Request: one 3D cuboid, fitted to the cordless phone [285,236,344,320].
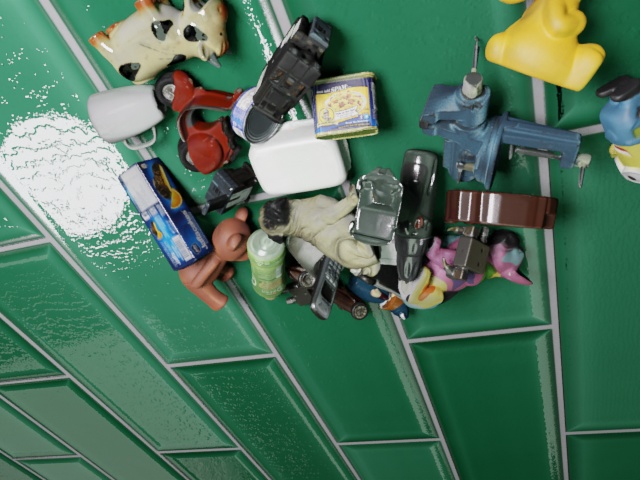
[{"bbox_3d":[-0.012,0.045,0.993,0.089,0.184,0.146,-17,129,30],"label":"cordless phone"}]

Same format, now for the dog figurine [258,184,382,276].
[{"bbox_3d":[-0.001,-0.005,0.928,0.191,0.172,0.121,-16,170,18],"label":"dog figurine"}]

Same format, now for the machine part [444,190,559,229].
[{"bbox_3d":[0.291,-0.049,0.873,0.179,0.179,0.056,5,94,4],"label":"machine part"}]

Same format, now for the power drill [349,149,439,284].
[{"bbox_3d":[0.129,-0.032,0.853,0.086,0.207,0.231,15,100,35],"label":"power drill"}]

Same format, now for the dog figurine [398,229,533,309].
[{"bbox_3d":[0.276,0.060,1.001,0.219,0.108,0.191,16,105,-11],"label":"dog figurine"}]

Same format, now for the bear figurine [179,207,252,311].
[{"bbox_3d":[-0.184,0.034,1.061,0.196,0.120,0.131,-33,125,27],"label":"bear figurine"}]

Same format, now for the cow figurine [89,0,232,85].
[{"bbox_3d":[-0.215,-0.287,0.771,0.195,0.085,0.127,-21,121,24],"label":"cow figurine"}]

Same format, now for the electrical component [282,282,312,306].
[{"bbox_3d":[-0.039,0.115,1.179,0.094,0.021,0.063,-13,130,21],"label":"electrical component"}]

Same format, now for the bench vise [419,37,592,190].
[{"bbox_3d":[0.273,-0.153,0.786,0.241,0.129,0.223,15,145,18],"label":"bench vise"}]

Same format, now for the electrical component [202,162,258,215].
[{"bbox_3d":[-0.167,-0.083,0.936,0.048,0.119,0.074,47,136,13],"label":"electrical component"}]

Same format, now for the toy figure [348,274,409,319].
[{"bbox_3d":[0.131,0.117,1.126,0.154,0.064,0.058,30,120,-19],"label":"toy figure"}]

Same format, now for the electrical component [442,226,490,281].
[{"bbox_3d":[0.248,0.020,0.915,0.078,0.102,0.045,14,177,-43],"label":"electrical component"}]

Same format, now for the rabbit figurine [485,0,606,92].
[{"bbox_3d":[0.294,-0.297,0.683,0.162,0.122,0.173,23,120,-1],"label":"rabbit figurine"}]

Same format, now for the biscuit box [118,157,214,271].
[{"bbox_3d":[-0.277,-0.046,0.971,0.059,0.063,0.202,-27,96,29],"label":"biscuit box"}]

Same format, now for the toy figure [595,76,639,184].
[{"bbox_3d":[0.472,-0.159,0.791,0.089,0.082,0.180,-19,126,28],"label":"toy figure"}]

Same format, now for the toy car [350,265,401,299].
[{"bbox_3d":[0.152,0.074,1.075,0.201,0.056,0.073,27,97,-16],"label":"toy car"}]

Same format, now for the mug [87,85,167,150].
[{"bbox_3d":[-0.302,-0.199,0.873,0.107,0.081,0.109,-16,125,10],"label":"mug"}]

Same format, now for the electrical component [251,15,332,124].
[{"bbox_3d":[-0.036,-0.247,0.760,0.058,0.115,0.134,29,133,-22],"label":"electrical component"}]

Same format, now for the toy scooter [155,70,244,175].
[{"bbox_3d":[-0.176,-0.190,0.869,0.135,0.075,0.183,-5,128,12],"label":"toy scooter"}]

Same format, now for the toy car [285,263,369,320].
[{"bbox_3d":[0.017,0.102,1.119,0.202,0.089,0.053,34,89,-20],"label":"toy car"}]
